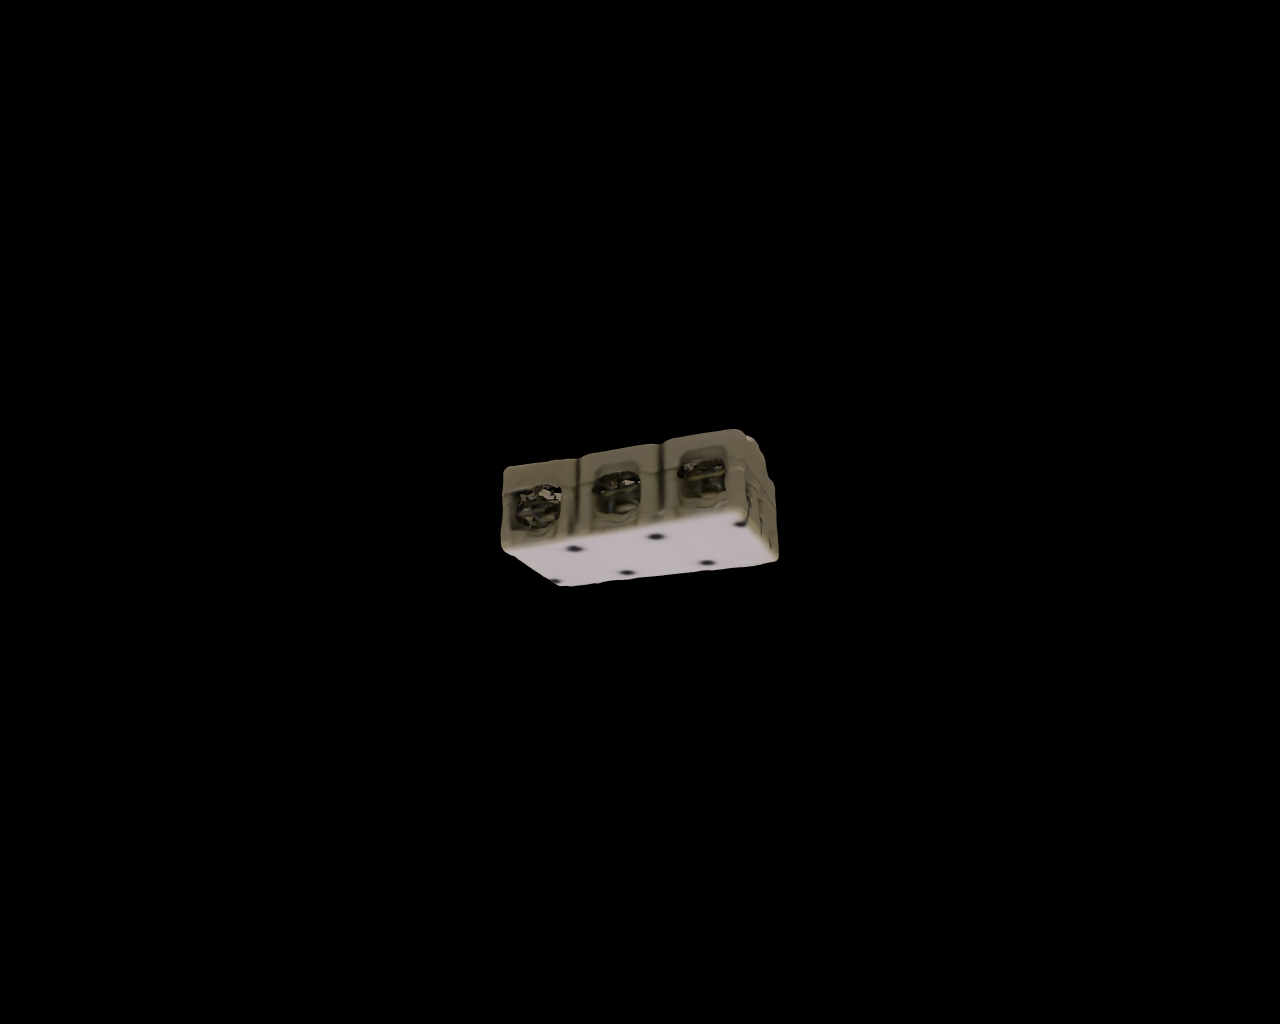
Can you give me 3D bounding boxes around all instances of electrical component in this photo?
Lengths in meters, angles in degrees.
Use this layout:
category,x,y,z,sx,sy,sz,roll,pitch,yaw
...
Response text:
category,x,y,z,sx,sy,sz,roll,pitch,yaw
electrical component,0.001,-0.003,0.650,0.150,0.062,0.089,-8,-23,18
